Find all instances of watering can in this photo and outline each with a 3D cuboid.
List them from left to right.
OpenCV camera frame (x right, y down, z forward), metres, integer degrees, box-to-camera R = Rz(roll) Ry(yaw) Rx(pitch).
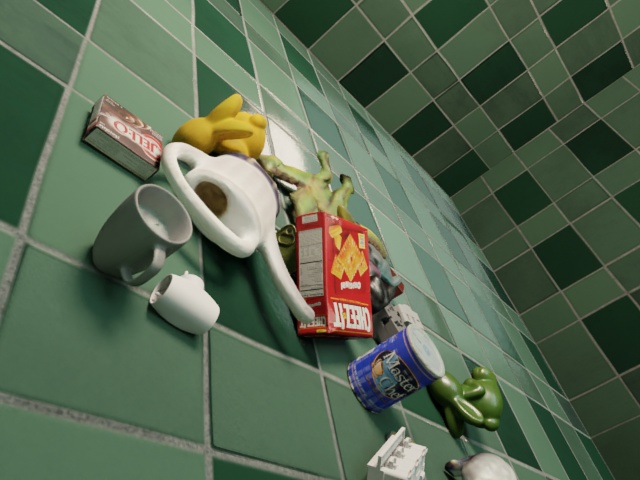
[{"bbox_3d":[-0.119,-0.028,0.849,0.346,0.103,0.228,49,20,-9],"label":"watering can"}]

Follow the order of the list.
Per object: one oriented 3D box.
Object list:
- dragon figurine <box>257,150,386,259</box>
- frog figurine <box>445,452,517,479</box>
[{"bbox_3d":[0.004,-0.061,1.215,0.409,0.120,0.247,48,38,-6],"label":"dragon figurine"},{"bbox_3d":[0.316,0.478,0.935,0.135,0.123,0.162,63,1,-32],"label":"frog figurine"}]
